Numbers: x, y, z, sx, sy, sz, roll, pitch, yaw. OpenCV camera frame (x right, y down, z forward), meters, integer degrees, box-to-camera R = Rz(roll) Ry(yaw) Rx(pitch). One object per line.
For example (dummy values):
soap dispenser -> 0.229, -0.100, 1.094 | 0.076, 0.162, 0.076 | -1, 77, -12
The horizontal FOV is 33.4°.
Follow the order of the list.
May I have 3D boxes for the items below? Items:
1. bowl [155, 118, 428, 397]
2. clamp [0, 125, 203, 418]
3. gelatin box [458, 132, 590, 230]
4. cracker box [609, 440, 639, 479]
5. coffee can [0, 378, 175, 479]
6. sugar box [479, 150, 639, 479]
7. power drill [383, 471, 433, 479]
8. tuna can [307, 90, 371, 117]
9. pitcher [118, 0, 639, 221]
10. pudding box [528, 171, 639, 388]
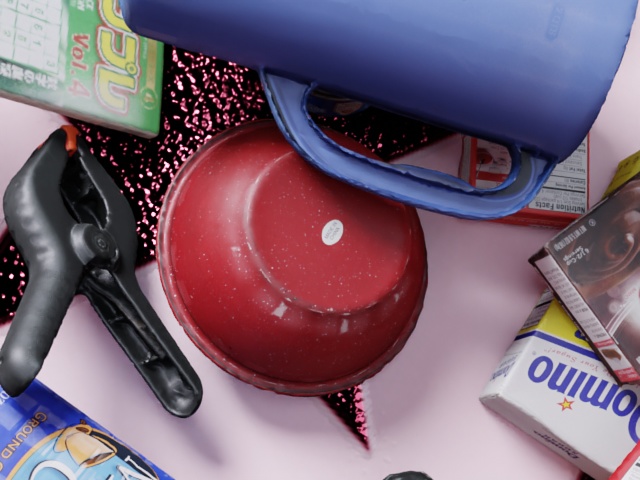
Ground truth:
bowl -> -0.004, 0.001, 0.575 | 0.162, 0.055, 0.162 | 6, 73, -19
clamp -> -0.128, 0.014, 0.545 | 0.039, 0.120, 0.171 | -35, 66, 21
gelatin box -> 0.121, -0.053, 0.634 | 0.073, 0.030, 0.089 | 6, 76, -8
cracker box -> 0.215, 0.155, 0.544 | 0.213, 0.072, 0.164 | -47, 123, -15
coffee can -> -0.128, 0.138, 0.517 | 0.140, 0.103, 0.102 | 36, 75, 1
sugar box -> 0.177, 0.043, 0.612 | 0.093, 0.048, 0.176 | 33, 74, 0
power drill -> 0.038, 0.238, 0.544 | 0.184, 0.057, 0.188 | -41, 83, -11
tuna can -> 0.009, -0.117, 0.629 | 0.086, 0.034, 0.086 | 2, 77, -8
pitcher -> 0.025, -0.119, 0.539 | 0.242, 0.145, 0.149 | 13, 45, -3
pudding box -> 0.183, 0.012, 0.575 | 0.113, 0.039, 0.090 | -35, 85, -11
